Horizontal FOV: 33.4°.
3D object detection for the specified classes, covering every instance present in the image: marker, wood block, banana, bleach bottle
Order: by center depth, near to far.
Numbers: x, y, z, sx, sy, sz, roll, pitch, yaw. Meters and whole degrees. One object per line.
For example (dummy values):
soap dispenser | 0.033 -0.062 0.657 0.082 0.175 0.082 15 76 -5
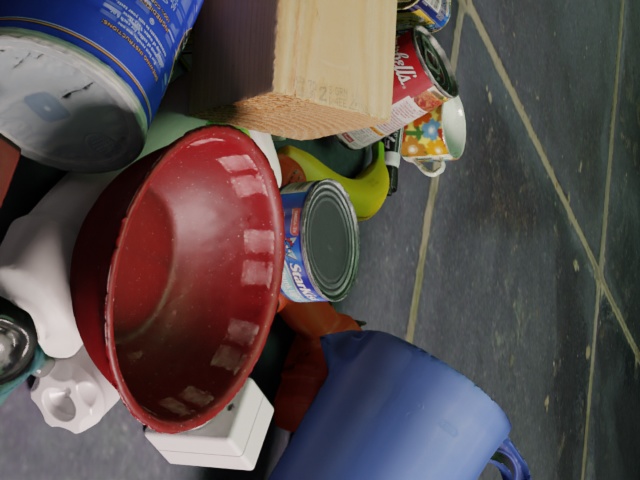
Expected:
bleach bottle | -0.111 -0.006 0.628 0.250 0.068 0.102 -54 135 -47
wood block | -0.012 -0.172 0.638 0.090 0.091 0.206 8 81 -37
banana | 0.017 -0.048 0.917 0.197 0.037 0.069 -12 78 -65
marker | 0.072 -0.100 1.041 0.020 0.020 0.121 37 56 -57

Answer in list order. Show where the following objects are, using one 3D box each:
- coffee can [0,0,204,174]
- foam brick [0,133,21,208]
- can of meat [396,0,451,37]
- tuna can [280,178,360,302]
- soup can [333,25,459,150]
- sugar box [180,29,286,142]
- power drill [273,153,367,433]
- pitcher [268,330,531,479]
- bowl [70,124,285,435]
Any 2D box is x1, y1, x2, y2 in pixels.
coffee can | -0.120 -0.121 0.568 0.102 0.103 0.140 57 41 -46
foam brick | -0.187 -0.038 0.487 0.078 0.053 0.051 45 49 -52
can of meat | 0.056 -0.212 0.925 0.083 0.102 0.057 16 75 -64
tuna can | -0.005 0.001 0.745 0.086 0.034 0.086 14 74 -62
soup can | 0.056 -0.127 0.901 0.068 0.102 0.068 42 33 -36
sugar box | -0.065 -0.155 0.744 0.176 0.048 0.093 50 46 -49
power drill | -0.033 0.058 0.782 0.184 0.057 0.187 -64 143 -38
pitcher | 0.027 0.197 0.735 0.242 0.149 0.145 -56 140 -16
bowl | -0.081 0.017 0.563 0.161 0.055 0.162 -31 126 -56
